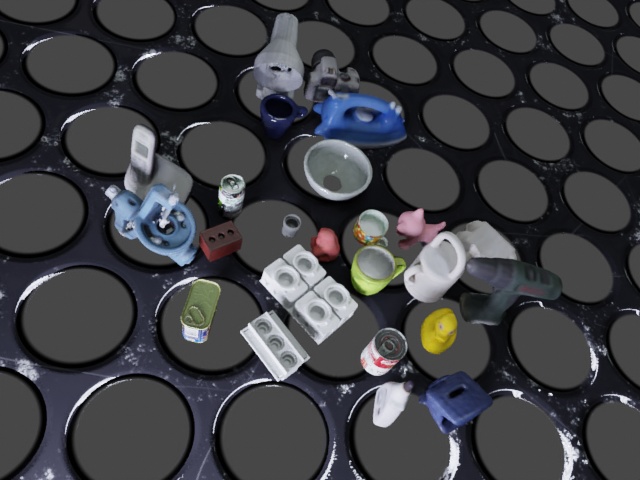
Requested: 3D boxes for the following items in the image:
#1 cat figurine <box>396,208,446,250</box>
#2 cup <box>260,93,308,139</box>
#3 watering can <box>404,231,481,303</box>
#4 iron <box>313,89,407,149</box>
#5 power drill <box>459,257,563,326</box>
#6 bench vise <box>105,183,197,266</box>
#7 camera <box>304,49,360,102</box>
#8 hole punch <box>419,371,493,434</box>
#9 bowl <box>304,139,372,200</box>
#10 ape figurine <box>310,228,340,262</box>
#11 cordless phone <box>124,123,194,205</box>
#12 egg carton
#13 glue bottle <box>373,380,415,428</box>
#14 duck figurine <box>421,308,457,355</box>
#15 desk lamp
[{"bbox_3d":[0.227,-0.029,1.320,0.128,0.117,0.067,3,59,-13],"label":"cat figurine"},{"bbox_3d":[-0.094,-0.297,1.407,0.118,0.095,0.091,-4,61,-17],"label":"cup"},{"bbox_3d":[0.266,0.048,1.239,0.173,0.194,0.101,-36,74,-29],"label":"watering can"},{"bbox_3d":[0.118,-0.316,1.445,0.259,0.141,0.118,3,60,-13],"label":"iron"},{"bbox_3d":[0.384,0.108,1.226,0.230,0.208,0.075,6,59,-11],"label":"power drill"},{"bbox_3d":[-0.337,-0.049,1.123,0.207,0.219,0.121,18,57,-4],"label":"bench vise"},{"bbox_3d":[0.031,-0.445,1.523,0.143,0.100,0.137,3,60,-13],"label":"camera"},{"bbox_3d":[0.270,0.318,1.143,0.109,0.091,0.101,-22,68,-25],"label":"hole punch"},{"bbox_3d":[0.037,-0.155,1.369,0.167,0.074,0.167,7,59,-11],"label":"bowl"},{"bbox_3d":[0.012,0.005,1.259,0.076,0.092,0.078,40,59,10],"label":"ape figurine"},{"bbox_3d":[-0.337,-0.150,1.203,0.147,0.185,0.094,28,57,3],"label":"cordless phone"},{"bbox_3d":[0.390,0.027,1.358,0.107,0.069,0.150,-37,75,-29],"label":"egg carton"},{"bbox_3d":[0.143,0.295,1.074,0.037,0.173,0.078,16,57,-4],"label":"glue bottle"},{"bbox_3d":[0.265,0.184,1.223,0.077,0.086,0.105,28,57,3],"label":"duck figurine"},{"bbox_3d":[-0.101,-0.434,1.415,0.118,0.213,0.203,9,58,-9],"label":"desk lamp"}]
